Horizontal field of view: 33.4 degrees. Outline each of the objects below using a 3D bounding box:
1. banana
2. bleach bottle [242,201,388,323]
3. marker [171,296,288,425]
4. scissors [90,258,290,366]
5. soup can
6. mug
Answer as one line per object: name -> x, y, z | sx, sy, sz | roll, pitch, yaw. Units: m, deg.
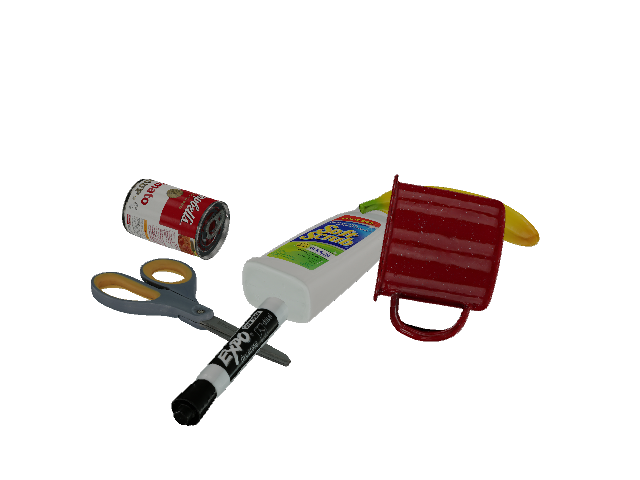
banana -> 0.144, -0.027, 1.138 | 0.198, 0.037, 0.069 | 10, 39, 25
bleach bottle -> 0.019, 0.009, 1.311 | 0.103, 0.068, 0.250 | 19, 35, 29
marker -> -0.053, 0.071, 0.633 | 0.020, 0.020, 0.121 | 0, 27, 27
scissors -> -0.093, 0.053, 0.869 | 0.202, 0.016, 0.096 | 14, 28, 23
soup can -> -0.162, -0.025, 1.198 | 0.102, 0.068, 0.068 | 18, 7, 22
mug -> 0.083, 0.016, 0.762 | 0.081, 0.117, 0.093 | 10, -22, 4
